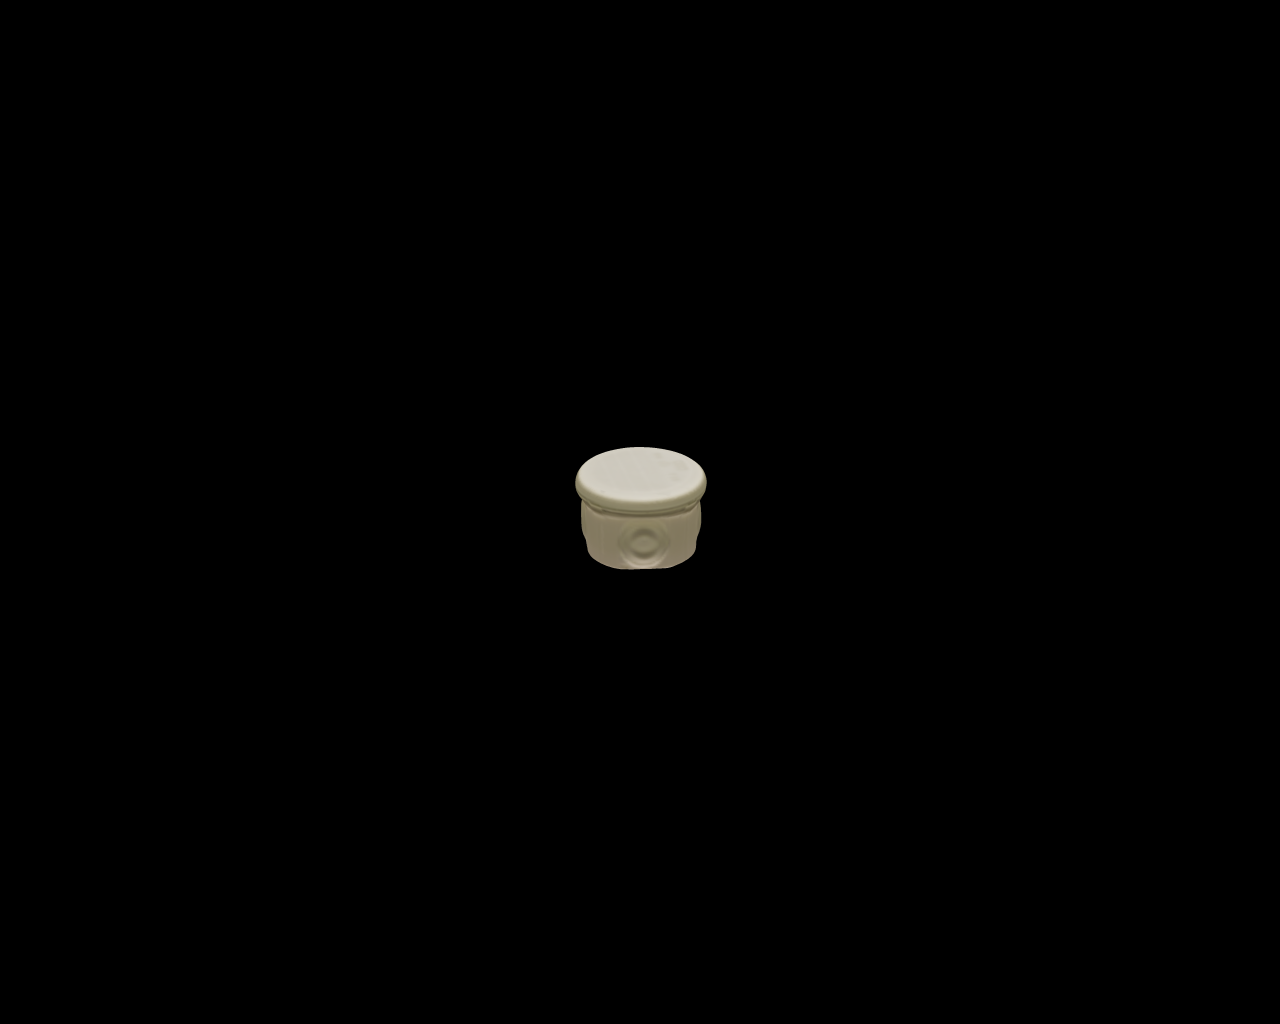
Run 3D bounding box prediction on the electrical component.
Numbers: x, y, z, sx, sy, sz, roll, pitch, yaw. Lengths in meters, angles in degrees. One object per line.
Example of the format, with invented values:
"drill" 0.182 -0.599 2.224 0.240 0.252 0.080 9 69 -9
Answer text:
"electrical component" 0.001 -0.003 0.650 0.080 0.050 0.080 0 28 0
